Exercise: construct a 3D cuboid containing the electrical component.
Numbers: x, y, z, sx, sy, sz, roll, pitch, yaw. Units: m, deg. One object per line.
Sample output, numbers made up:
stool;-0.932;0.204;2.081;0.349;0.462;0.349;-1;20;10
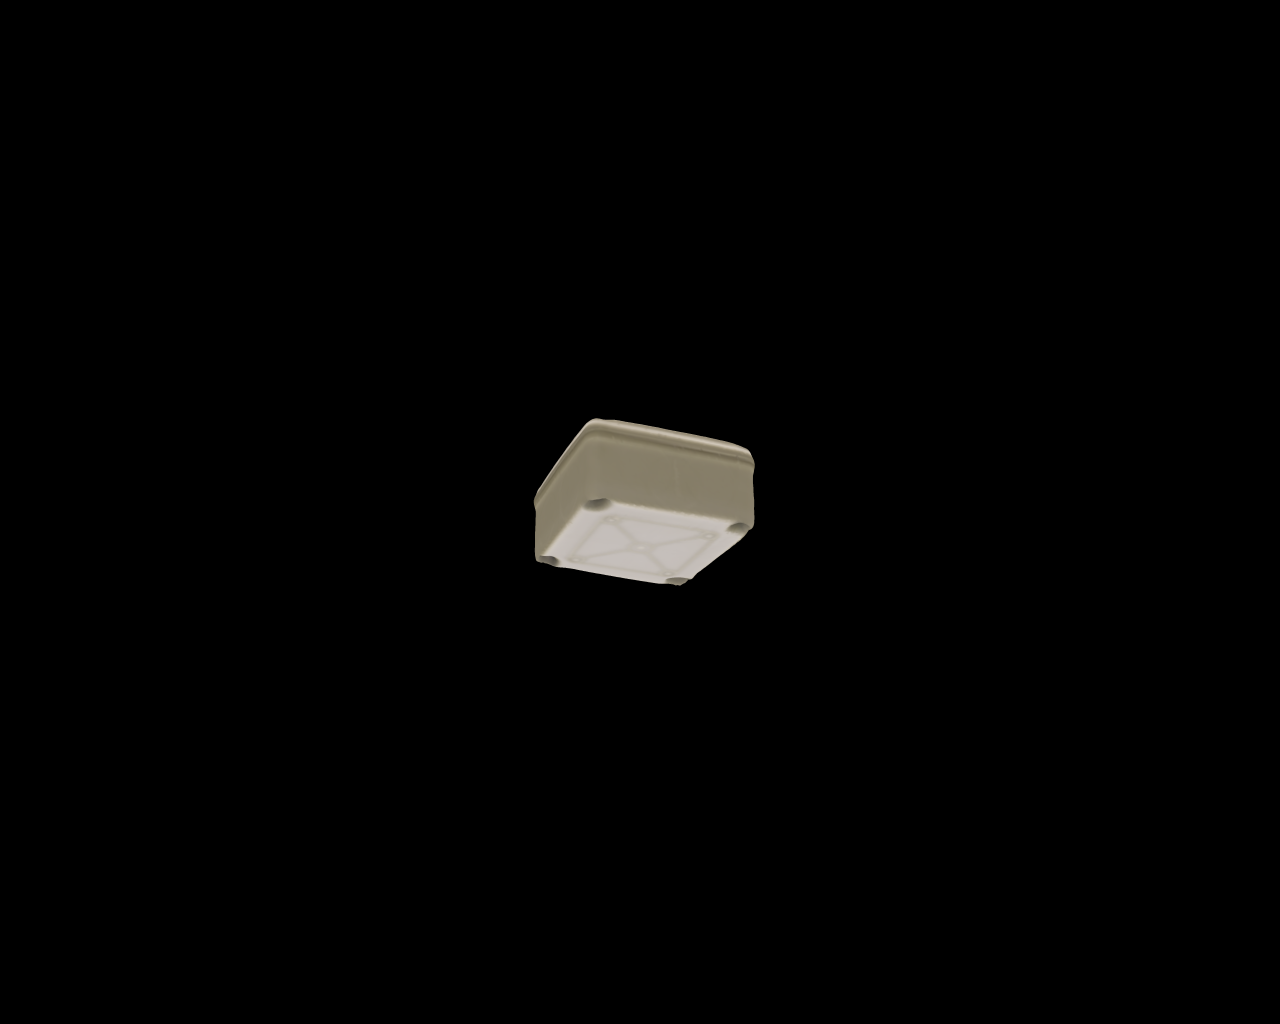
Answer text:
electrical component;0.001;-0.003;0.650;0.109;0.056;0.108;10;-28;-20
